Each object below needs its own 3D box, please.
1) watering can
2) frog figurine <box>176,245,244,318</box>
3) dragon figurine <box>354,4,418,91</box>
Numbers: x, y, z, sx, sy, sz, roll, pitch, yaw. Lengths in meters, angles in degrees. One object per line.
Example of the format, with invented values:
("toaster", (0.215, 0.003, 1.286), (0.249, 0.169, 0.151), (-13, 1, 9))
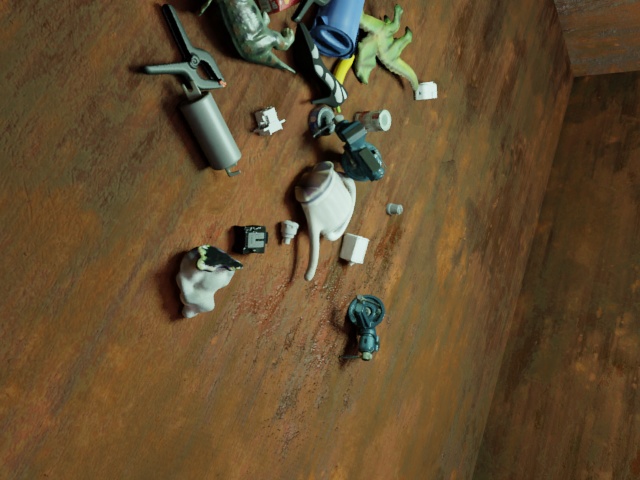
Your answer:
("watering can", (0.004, -0.074, 1.470), (0.220, 0.104, 0.354), (55, 52, -37))
("frog figurine", (-0.270, 0.096, 1.185), (0.138, 0.124, 0.157), (-15, 142, -57))
("dragon figurine", (0.194, -0.605, 1.682), (0.245, 0.123, 0.402), (-43, 125, -18))
